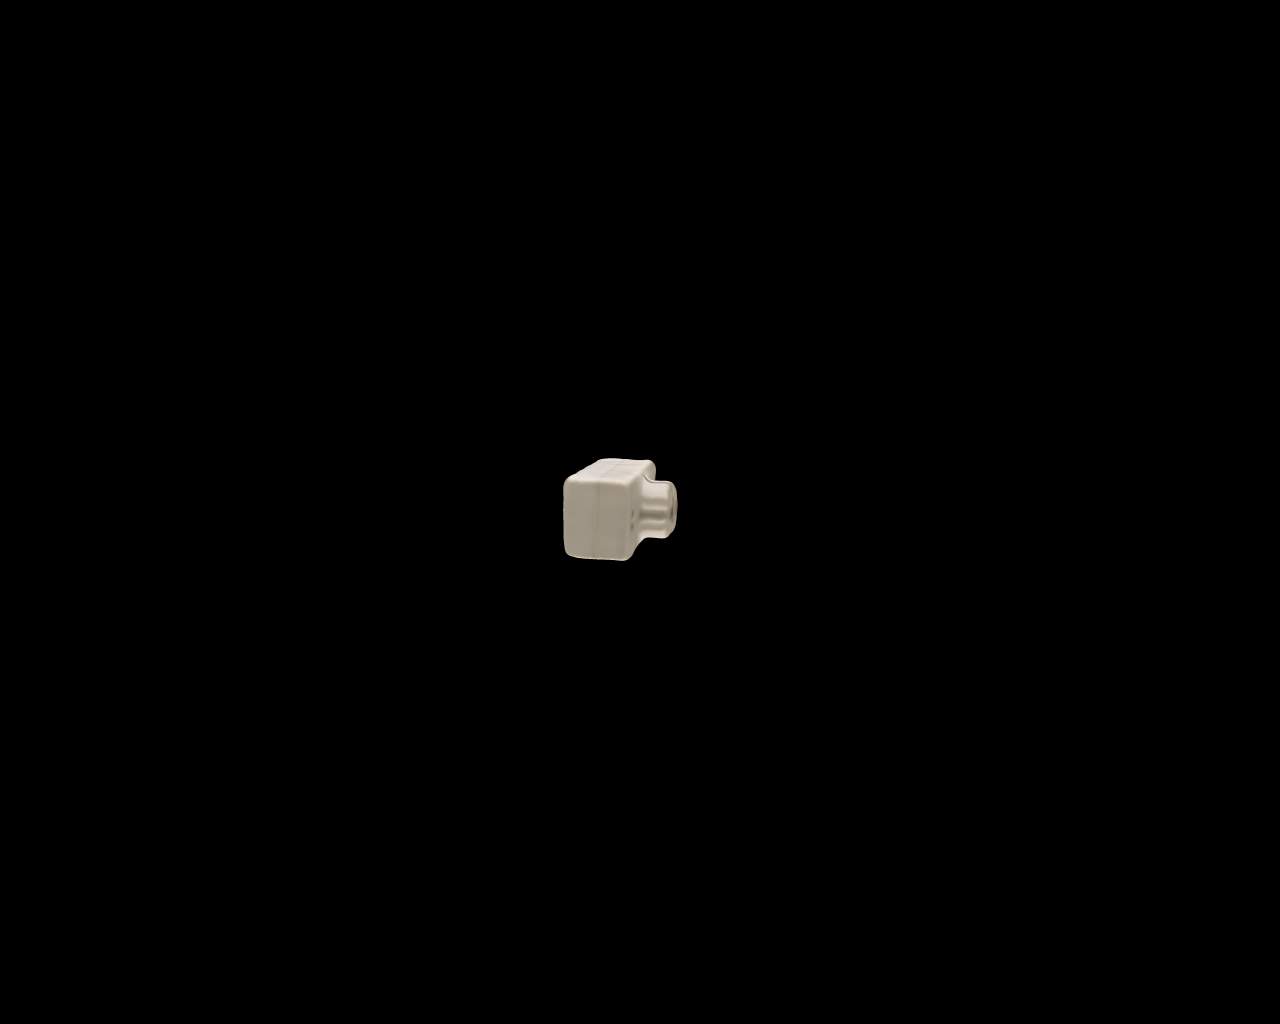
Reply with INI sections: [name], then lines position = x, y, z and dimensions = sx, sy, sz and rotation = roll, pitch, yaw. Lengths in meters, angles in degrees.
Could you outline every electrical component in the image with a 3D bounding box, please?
[electrical component]
position = 0.001, -0.003, 0.650
dimensions = 0.076, 0.047, 0.083
rotation = 2, 12, 11
